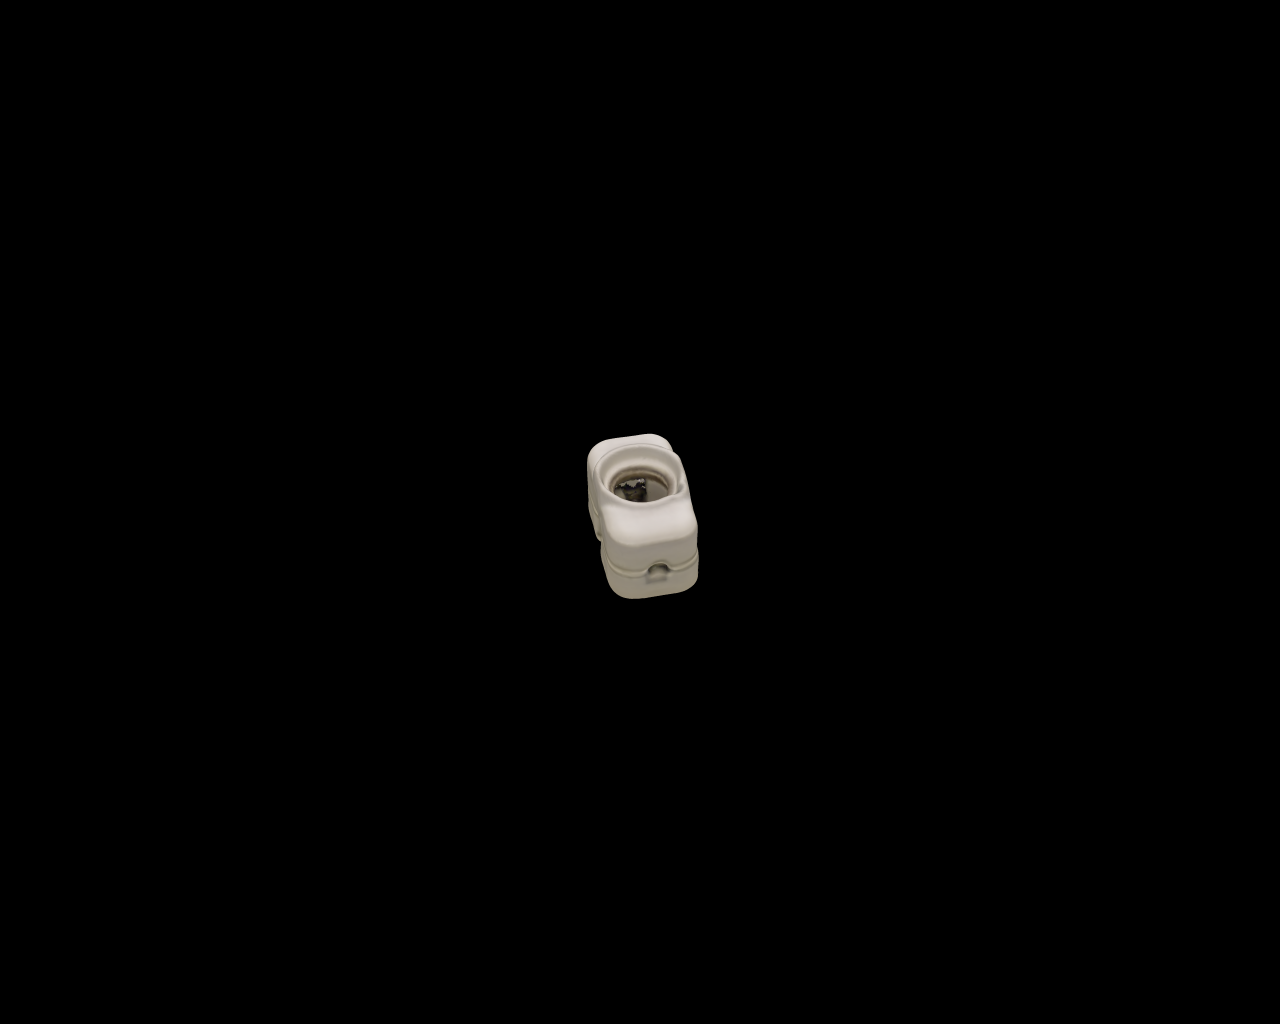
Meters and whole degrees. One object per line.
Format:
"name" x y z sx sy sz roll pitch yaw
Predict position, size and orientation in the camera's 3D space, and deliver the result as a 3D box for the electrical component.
"electrical component" 0.001 -0.003 0.650 0.054 0.059 0.095 -8 44 -8
